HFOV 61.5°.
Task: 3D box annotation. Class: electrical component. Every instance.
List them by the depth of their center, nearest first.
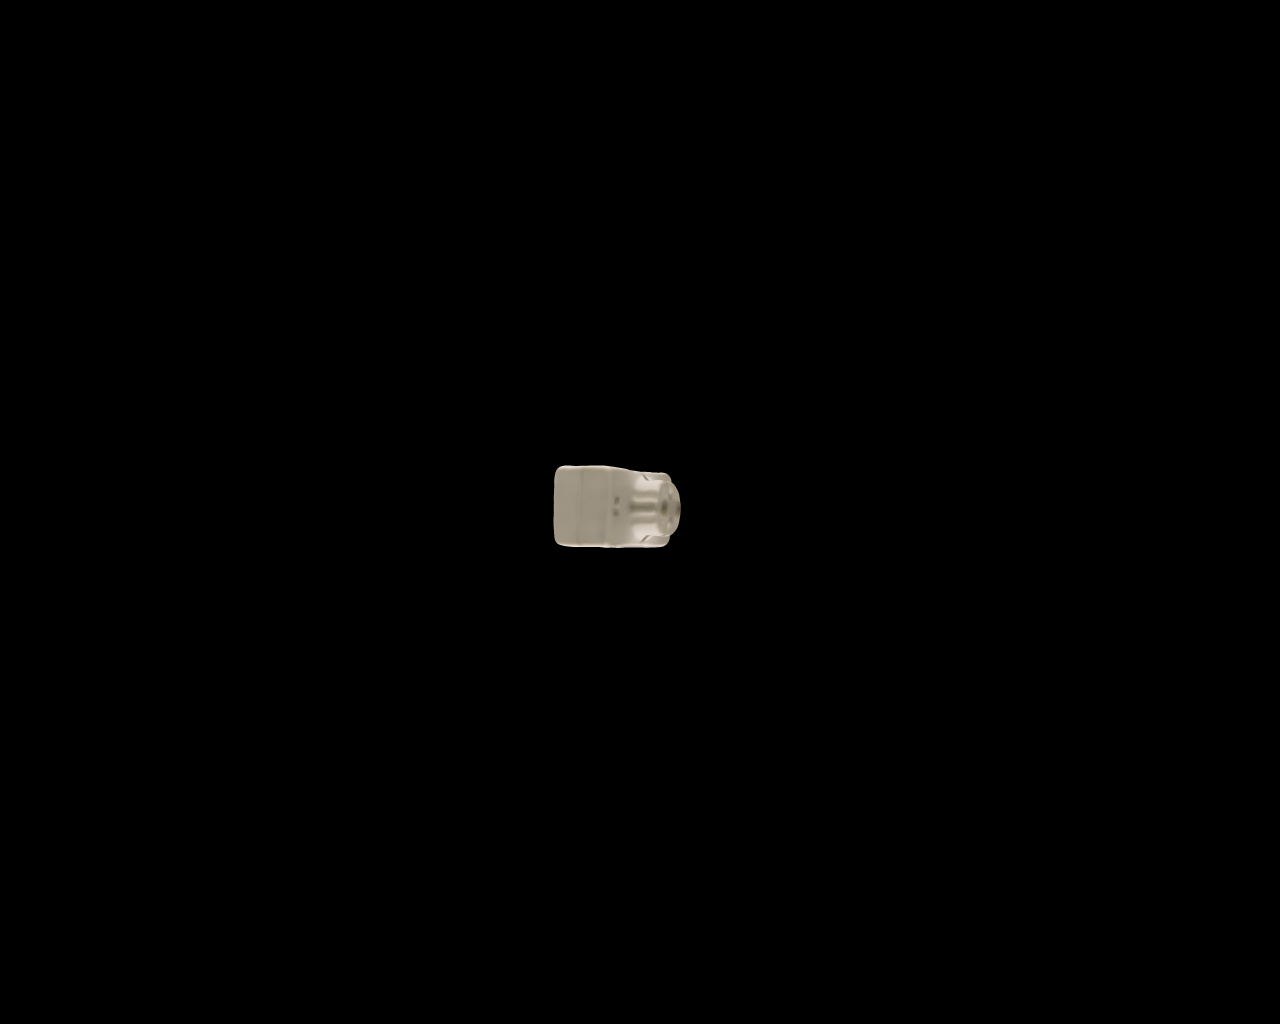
[{"bbox_3d":[0.001,-0.003,0.650,0.076,0.047,0.083,-1,-2,28],"label":"electrical component"}]
